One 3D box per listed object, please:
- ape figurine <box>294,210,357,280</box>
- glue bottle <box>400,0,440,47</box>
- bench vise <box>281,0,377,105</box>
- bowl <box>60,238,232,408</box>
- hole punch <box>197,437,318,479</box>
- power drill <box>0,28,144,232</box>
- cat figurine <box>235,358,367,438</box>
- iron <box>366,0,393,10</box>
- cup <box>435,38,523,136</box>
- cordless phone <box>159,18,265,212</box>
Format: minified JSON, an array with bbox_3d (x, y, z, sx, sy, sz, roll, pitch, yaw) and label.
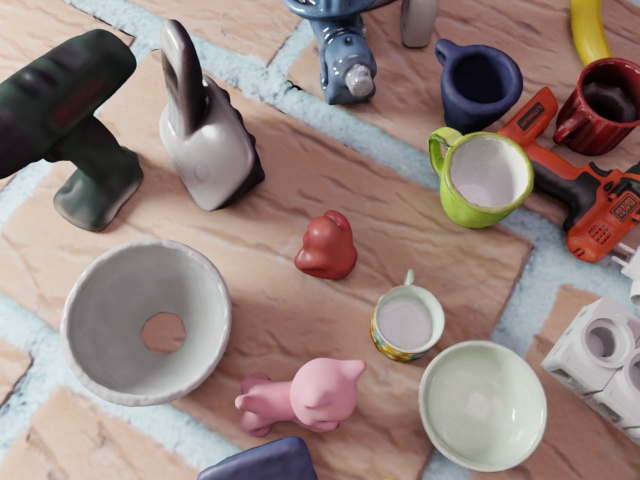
[{"bbox_3d":[0.006,0.002,0.612,0.078,0.092,0.076,-35,74,-12],"label":"ape figurine"},{"bbox_3d":[0.126,-0.316,0.686,0.037,0.173,0.078,-3,70,-2],"label":"glue bottle"},{"bbox_3d":[0.032,-0.274,0.644,0.121,0.220,0.207,-31,73,-11],"label":"bench vise"},{"bbox_3d":[-0.169,0.087,0.586,0.167,0.075,0.167,0,70,-1],"label":"bowl"},{"bbox_3d":[-0.047,0.240,0.525,0.109,0.091,0.101,-18,71,-7],"label":"hole punch"},{"bbox_3d":[-0.261,-0.091,0.578,0.075,0.208,0.230,29,72,9],"label":"power drill"},{"bbox_3d":[-0.018,0.149,0.544,0.128,0.118,0.067,-5,70,-3],"label":"cat figurine"},{"bbox_3d":[0.113,-0.418,0.740,0.118,0.141,0.258,38,74,12],"label":"iron"},{"bbox_3d":[0.171,-0.174,0.678,0.092,0.095,0.117,-38,75,-13],"label":"cup"},{"bbox_3d":[-0.126,-0.127,0.606,0.094,0.185,0.147,-31,73,-11],"label":"cordless phone"}]
